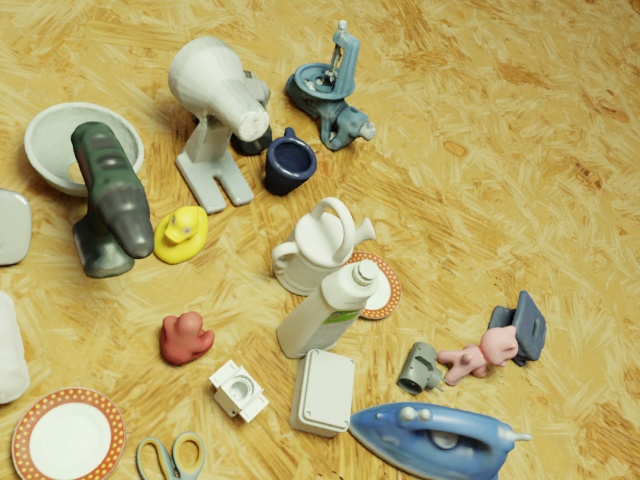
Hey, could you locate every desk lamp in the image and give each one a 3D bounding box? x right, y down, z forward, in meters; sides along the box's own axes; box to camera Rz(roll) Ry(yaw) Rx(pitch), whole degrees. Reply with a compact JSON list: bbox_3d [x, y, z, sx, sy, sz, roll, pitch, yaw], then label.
[{"bbox_3d":[-0.162,-0.187,0.932,0.118,0.213,0.203,-22,72,-34],"label":"desk lamp"}]

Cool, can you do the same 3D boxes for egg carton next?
[{"bbox_3d":[-0.422,0.136,0.698,0.107,0.069,0.150,-12,67,-31],"label":"egg carton"}]

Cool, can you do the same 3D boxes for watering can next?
[{"bbox_3d":[0.007,0.001,0.913,0.101,0.193,0.173,47,52,7],"label":"watering can"}]

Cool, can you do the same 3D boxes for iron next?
[{"bbox_3d":[0.178,0.286,0.856,0.259,0.141,0.118,18,55,-16],"label":"iron"}]

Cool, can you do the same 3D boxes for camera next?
[{"bbox_3d":[-0.146,-0.232,1.039,0.143,0.100,0.136,-9,65,-30],"label":"camera"}]

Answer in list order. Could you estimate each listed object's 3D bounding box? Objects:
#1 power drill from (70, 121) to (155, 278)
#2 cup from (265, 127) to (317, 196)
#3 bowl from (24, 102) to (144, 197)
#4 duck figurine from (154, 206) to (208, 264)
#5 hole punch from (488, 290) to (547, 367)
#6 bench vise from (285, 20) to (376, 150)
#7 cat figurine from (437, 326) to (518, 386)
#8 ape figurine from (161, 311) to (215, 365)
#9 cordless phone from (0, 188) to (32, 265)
[{"bbox_3d":[-0.285,-0.035,0.782,0.076,0.208,0.229,-14,68,-32],"label":"power drill"},{"bbox_3d":[-0.064,-0.134,1.024,0.092,0.094,0.117,6,59,-23],"label":"cup"},{"bbox_3d":[-0.363,-0.127,0.885,0.168,0.074,0.167,12,56,-19],"label":"bowl"},{"bbox_3d":[-0.210,-0.022,0.889,0.077,0.086,0.105,36,52,-2],"label":"duck figurine"},{"bbox_3d":[0.379,0.163,1.062,0.101,0.091,0.109,33,52,-4],"label":"hole punch"},{"bbox_3d":[0.046,-0.296,1.098,0.207,0.219,0.122,35,52,-3],"label":"bench vise"},{"bbox_3d":[0.282,0.192,0.980,0.128,0.117,0.067,-10,65,-30],"label":"cat figurine"},{"bbox_3d":[-0.186,0.130,0.803,0.078,0.092,0.076,39,52,1],"label":"ape figurine"},{"bbox_3d":[-0.447,-0.044,0.723,0.148,0.185,0.094,-1,61,-26],"label":"cordless phone"}]
